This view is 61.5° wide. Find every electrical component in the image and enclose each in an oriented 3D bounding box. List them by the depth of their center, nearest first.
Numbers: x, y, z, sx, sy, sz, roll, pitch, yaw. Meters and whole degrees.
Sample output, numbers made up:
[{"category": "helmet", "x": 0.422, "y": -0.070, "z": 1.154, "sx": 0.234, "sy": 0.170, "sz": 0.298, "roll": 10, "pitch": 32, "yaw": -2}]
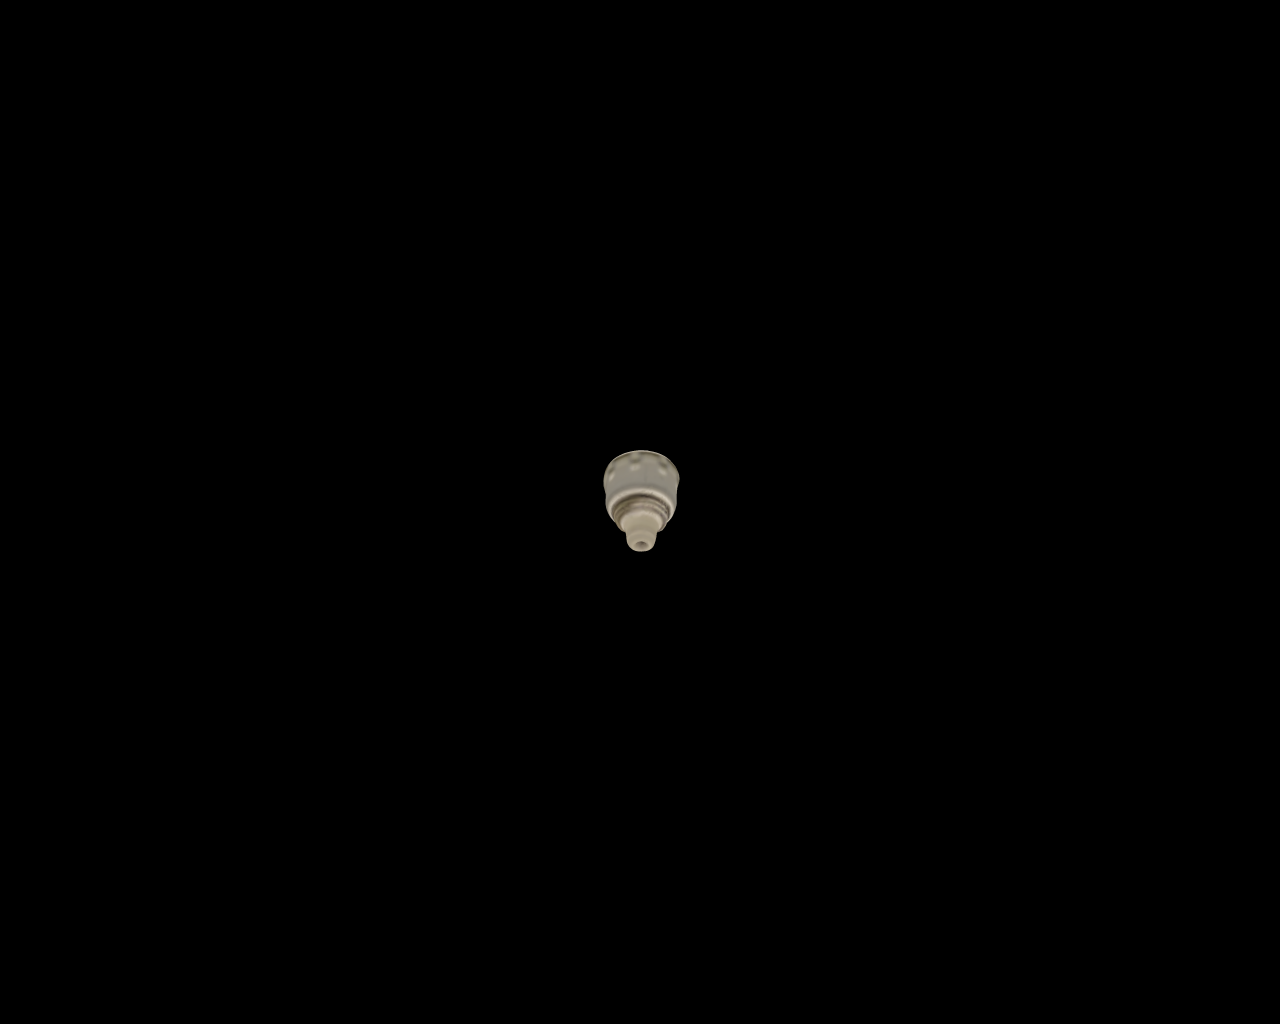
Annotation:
[{"category": "electrical component", "x": 0.001, "y": -0.003, "z": 0.650, "sx": 0.048, "sy": 0.062, "sz": 0.048, "roll": 0, "pitch": -40, "yaw": 0}]
